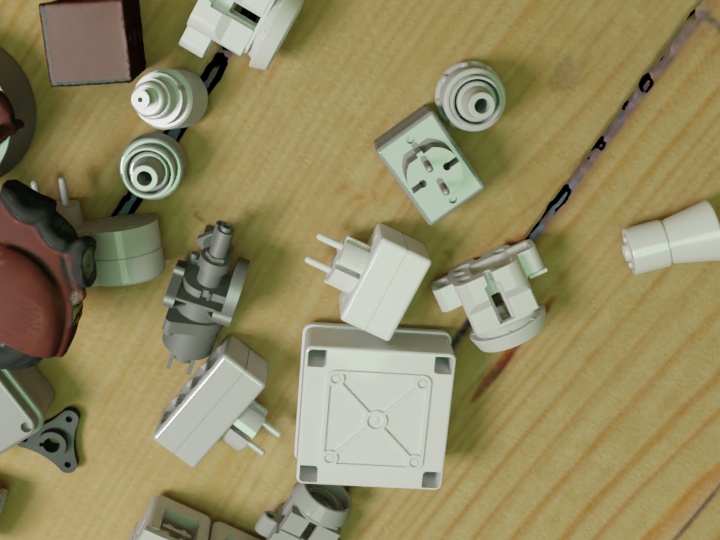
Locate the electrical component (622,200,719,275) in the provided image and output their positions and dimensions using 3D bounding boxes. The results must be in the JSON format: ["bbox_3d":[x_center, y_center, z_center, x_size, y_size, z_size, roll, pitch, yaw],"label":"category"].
[{"bbox_3d":[0.220,-0.020,0.766,0.065,0.044,0.044,-15,107,6],"label":"electrical component"}]

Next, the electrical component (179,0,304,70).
[{"bbox_3d":[-0.073,-0.166,0.698,0.057,0.058,0.078,29,103,-8],"label":"electrical component"}]

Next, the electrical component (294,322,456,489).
[{"bbox_3d":[0.009,0.098,0.781,0.109,0.056,0.108,4,106,-4],"label":"electrical component"}]

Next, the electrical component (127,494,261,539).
[{"bbox_3d":[-0.110,0.245,0.815,0.150,0.061,0.089,27,104,-10],"label":"electrical component"}]

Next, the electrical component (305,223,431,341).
[{"bbox_3d":[0.000,0.000,0.756,0.077,0.047,0.065,25,104,-10],"label":"electrical component"}]

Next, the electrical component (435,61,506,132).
[{"bbox_3d":[0.077,-0.113,0.719,0.048,0.062,0.048,-1,106,-3],"label":"electrical component"}]

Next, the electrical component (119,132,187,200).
[{"bbox_3d":[-0.140,-0.067,0.721,0.043,0.062,0.043,-1,107,-3],"label":"electrical component"}]

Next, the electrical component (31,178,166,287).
[{"bbox_3d":[-0.207,-0.026,0.735,0.138,0.052,0.073,-6,106,-1],"label":"electrical component"}]

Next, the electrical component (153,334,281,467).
[{"bbox_3d":[-0.093,0.105,0.782,0.076,0.047,0.083,39,101,-12],"label":"electrical component"}]

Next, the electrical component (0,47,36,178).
[{"bbox_3d":[-0.274,-0.101,0.705,0.108,0.060,0.108,-1,107,-3],"label":"electrical component"}]

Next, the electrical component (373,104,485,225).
[{"bbox_3d":[0.048,-0.067,0.723,0.047,0.076,0.065,-35,105,7],"label":"electrical component"}]

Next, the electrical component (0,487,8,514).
[{"bbox_3d":[-0.294,0.179,0.791,0.047,0.055,0.055,23,104,-6],"label":"electrical component"}]

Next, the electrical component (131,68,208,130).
[{"bbox_3d":[-0.129,-0.112,0.704,0.040,0.078,0.040,2,100,11],"label":"electrical component"}]

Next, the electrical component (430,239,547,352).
[{"bbox_3d":[0.098,0.021,0.763,0.078,0.058,0.057,-24,104,4],"label":"electrical component"}]

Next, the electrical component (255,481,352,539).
[{"bbox_3d":[-0.037,0.187,0.811,0.066,0.048,0.055,28,111,-10],"label":"electrical component"}]

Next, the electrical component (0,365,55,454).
[{"bbox_3d":[-0.281,0.078,0.759,0.078,0.057,0.113,-31,106,6],"label":"electrical component"}]
